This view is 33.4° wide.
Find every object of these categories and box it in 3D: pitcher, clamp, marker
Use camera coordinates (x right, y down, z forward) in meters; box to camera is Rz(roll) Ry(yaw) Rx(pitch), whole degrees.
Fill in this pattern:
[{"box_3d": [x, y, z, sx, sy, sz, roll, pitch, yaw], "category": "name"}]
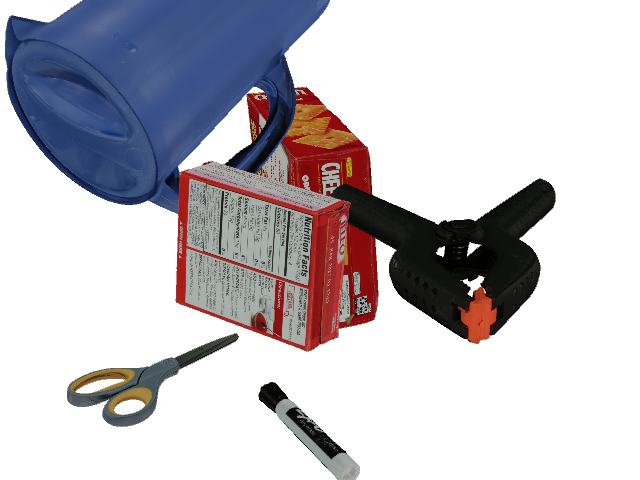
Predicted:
[{"box_3d": [-0.089, -0.139, 0.768, 0.145, 0.149, 0.242, 17, 49, 33], "category": "pitcher"}, {"box_3d": [0.081, 0.004, 0.709, 0.164, 0.036, 0.210, 0, 24, 7], "category": "clamp"}, {"box_3d": [-0.012, 0.147, 0.831, 0.020, 0.020, 0.121, 0, 26, -39], "category": "marker"}]

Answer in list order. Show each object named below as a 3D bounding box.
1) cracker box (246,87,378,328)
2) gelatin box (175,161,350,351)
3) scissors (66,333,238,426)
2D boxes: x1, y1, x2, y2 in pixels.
[{"box_3d": [-0.010, -0.036, 0.983, 0.072, 0.164, 0.214, -9, 23, -11], "category": "cracker box"}, {"box_3d": [-0.030, 0.007, 0.534, 0.089, 0.073, 0.030, 17, 25, 30], "category": "gelatin box"}, {"box_3d": [-0.151, 0.139, 1.067, 0.201, 0.016, 0.096, -12, 31, -29], "category": "scissors"}]
